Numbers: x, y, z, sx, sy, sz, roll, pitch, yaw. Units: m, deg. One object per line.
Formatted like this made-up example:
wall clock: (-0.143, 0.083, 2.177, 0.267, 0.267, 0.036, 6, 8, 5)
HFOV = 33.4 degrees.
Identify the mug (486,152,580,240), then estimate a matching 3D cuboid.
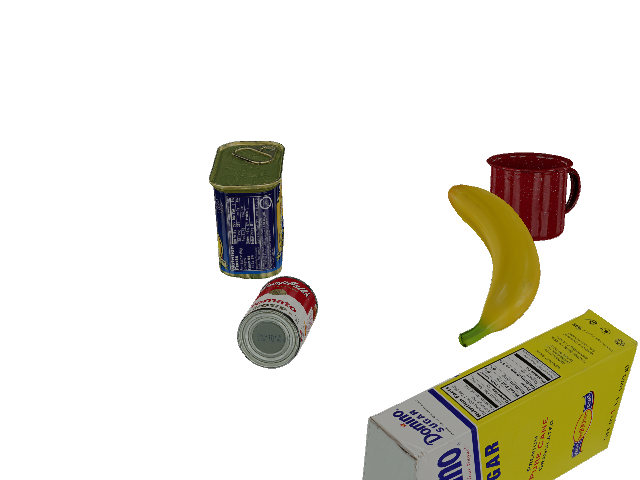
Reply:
mug: (0.239, -0.050, 1.181, 0.117, 0.081, 0.093, -10, 19, -28)

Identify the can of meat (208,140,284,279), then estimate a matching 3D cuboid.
can of meat: (-0.058, -0.026, 0.884, 0.057, 0.084, 0.102, -1, 25, 1)

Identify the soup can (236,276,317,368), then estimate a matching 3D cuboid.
soup can: (-0.045, 0.086, 1.130, 0.068, 0.068, 0.102, 0, 17, 10)

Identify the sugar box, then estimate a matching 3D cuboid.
sugar box: (0.105, 0.114, 0.623, 0.175, 0.093, 0.048, -23, 42, -32)

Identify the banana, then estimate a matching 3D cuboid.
banana: (0.144, 0.009, 0.881, 0.069, 0.037, 0.197, -2, 37, 6)
